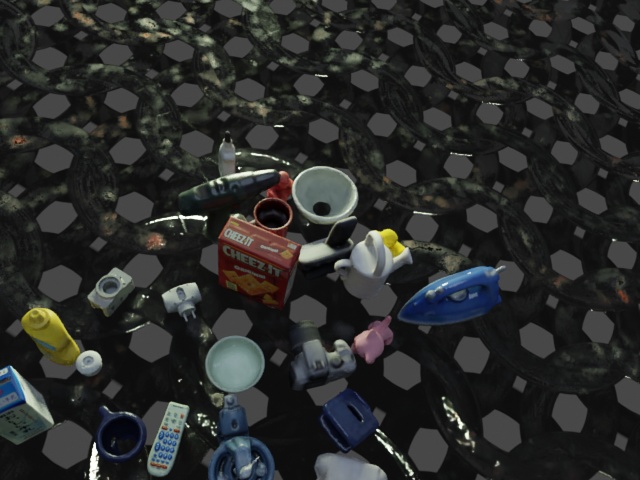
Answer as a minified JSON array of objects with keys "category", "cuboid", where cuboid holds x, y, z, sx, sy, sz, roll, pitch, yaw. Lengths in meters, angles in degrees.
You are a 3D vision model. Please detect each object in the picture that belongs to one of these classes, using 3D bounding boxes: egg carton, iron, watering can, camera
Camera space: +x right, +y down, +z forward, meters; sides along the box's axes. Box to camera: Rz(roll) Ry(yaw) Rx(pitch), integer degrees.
[{"category":"egg carton","cuboid":[0.057,0.483,1.121,0.150,0.069,0.107,15,59,-1]},{"category":"iron","cuboid":[0.310,0.123,1.333,0.259,0.141,0.118,-15,64,-18]},{"category":"watering can","cuboid":[0.124,0.048,1.314,0.173,0.194,0.100,-25,67,-22]},{"category":"camera","cuboid":[-0.006,0.238,1.235,0.143,0.101,0.136,-11,63,-16]}]

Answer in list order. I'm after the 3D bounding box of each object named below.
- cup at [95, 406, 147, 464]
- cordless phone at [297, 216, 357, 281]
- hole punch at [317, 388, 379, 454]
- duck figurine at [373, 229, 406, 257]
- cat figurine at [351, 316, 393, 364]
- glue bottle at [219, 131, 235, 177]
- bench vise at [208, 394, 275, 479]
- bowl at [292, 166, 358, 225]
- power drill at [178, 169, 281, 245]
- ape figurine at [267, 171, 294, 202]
[{"category":"cup","cuboid":[-0.381,0.374,1.093,0.092,0.095,0.117,-35,71,-25]},{"category":"cordless phone","cuboid":[0.012,0.005,1.325,0.148,0.185,0.094,-21,65,-20]},{"category":"hole punch","cuboid":[0.060,0.365,1.178,0.101,0.091,0.108,-34,70,-25]},{"category":"duck figurine","cuboid":[0.167,0.009,1.407,0.104,0.086,0.077,21,59,3]},{"category":"cat figurine","cuboid":[0.118,0.218,1.258,0.067,0.118,0.128,37,61,12]},{"category":"glue bottle","cuboid":[-0.228,-0.207,1.414,0.037,0.173,0.078,-9,62,-14]},{"category":"bench vise","cuboid":[-0.160,0.387,1.051,0.122,0.220,0.207,-25,67,-22]},{"category":"bowl","cuboid":[0.008,-0.100,1.450,0.167,0.075,0.167,4,59,-7]},{"category":"power drill","cuboid":[-0.208,-0.078,1.321,0.230,0.208,0.075,-14,63,-17]},{"category":"ape figurine","cuboid":[-0.098,-0.137,1.443,0.078,0.092,0.076,-20,65,-20]}]
